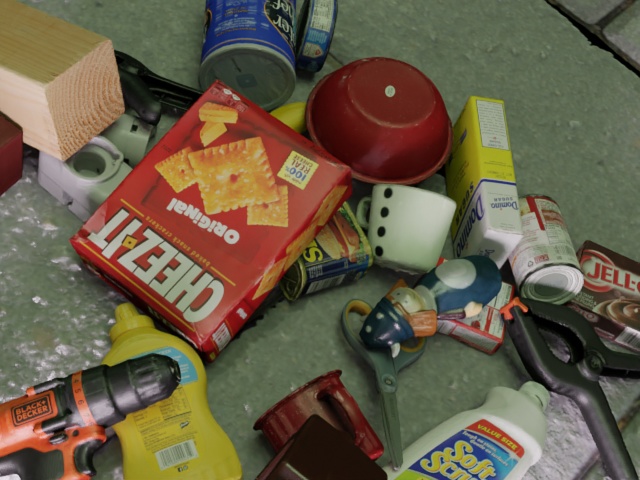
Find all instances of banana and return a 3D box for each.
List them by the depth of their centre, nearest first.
[{"bbox_3d":[-0.056,-0.091,1.102,0.070,0.037,0.197,5,43,40],"label":"banana"}]

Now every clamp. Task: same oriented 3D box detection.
[{"bbox_3d":[0.260,0.137,1.047,0.210,0.036,0.164,34,54,-6],"label":"clamp"},{"bbox_3d":[-0.195,-0.160,1.091,0.171,0.039,0.120,25,15,14],"label":"clamp"}]

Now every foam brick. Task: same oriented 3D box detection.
[{"bbox_3d":[-0.316,-0.080,1.002,0.053,0.078,0.051,36,56,8],"label":"foam brick"}]

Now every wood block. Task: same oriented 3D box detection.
[{"bbox_3d":[-0.298,-0.167,1.020,0.206,0.090,0.090,25,52,24],"label":"wood block"}]

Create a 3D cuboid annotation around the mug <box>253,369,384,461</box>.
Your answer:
[{"bbox_3d":[0.006,0.165,0.916,0.093,0.117,0.081,-23,71,-36],"label":"mug"}]

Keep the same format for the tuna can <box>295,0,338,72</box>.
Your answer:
[{"bbox_3d":[-0.007,-0.232,1.196,0.033,0.086,0.086,13,54,-11],"label":"tuna can"}]

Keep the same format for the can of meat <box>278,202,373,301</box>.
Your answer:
[{"bbox_3d":[-0.007,0.001,1.057,0.083,0.058,0.102,-14,62,-27],"label":"can of meat"}]

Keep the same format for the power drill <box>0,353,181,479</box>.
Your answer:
[{"bbox_3d":[-0.181,0.193,0.841,0.184,0.057,0.188,-21,62,3],"label":"power drill"}]

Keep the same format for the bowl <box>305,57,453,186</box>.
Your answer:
[{"bbox_3d":[0.068,-0.136,1.105,0.162,0.055,0.162,6,57,-9],"label":"bowl"}]

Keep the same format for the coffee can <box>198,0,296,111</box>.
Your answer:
[{"bbox_3d":[-0.076,-0.223,1.157,0.102,0.103,0.140,8,55,-12],"label":"coffee can"}]

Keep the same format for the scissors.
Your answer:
[{"bbox_3d":[0.076,0.130,0.991,0.096,0.016,0.202,3,41,-26],"label":"scissors"}]

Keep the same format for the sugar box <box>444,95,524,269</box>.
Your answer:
[{"bbox_3d":[0.169,-0.055,1.127,0.048,0.093,0.176,9,55,-11],"label":"sugar box"}]

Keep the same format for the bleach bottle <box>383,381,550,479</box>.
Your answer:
[{"bbox_3d":[0.123,0.203,0.959,0.102,0.068,0.250,45,54,12],"label":"bleach bottle"}]

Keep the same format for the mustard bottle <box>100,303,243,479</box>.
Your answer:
[{"bbox_3d":[-0.141,0.139,0.920,0.096,0.058,0.192,-19,64,-12],"label":"mustard bottle"}]

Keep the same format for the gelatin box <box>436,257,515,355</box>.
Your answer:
[{"bbox_3d":[0.147,0.066,1.078,0.089,0.030,0.073,22,52,-2],"label":"gelatin box"}]

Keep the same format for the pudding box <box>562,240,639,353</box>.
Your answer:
[{"bbox_3d":[0.316,0.062,1.127,0.113,0.039,0.090,25,54,1],"label":"pudding box"}]

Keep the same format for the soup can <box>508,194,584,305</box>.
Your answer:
[{"bbox_3d":[0.227,0.011,1.105,0.068,0.069,0.102,5,45,-14],"label":"soup can"}]

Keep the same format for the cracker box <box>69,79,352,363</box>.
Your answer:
[{"bbox_3d":[-0.098,-0.022,0.986,0.164,0.072,0.213,36,74,15],"label":"cracker box"}]
